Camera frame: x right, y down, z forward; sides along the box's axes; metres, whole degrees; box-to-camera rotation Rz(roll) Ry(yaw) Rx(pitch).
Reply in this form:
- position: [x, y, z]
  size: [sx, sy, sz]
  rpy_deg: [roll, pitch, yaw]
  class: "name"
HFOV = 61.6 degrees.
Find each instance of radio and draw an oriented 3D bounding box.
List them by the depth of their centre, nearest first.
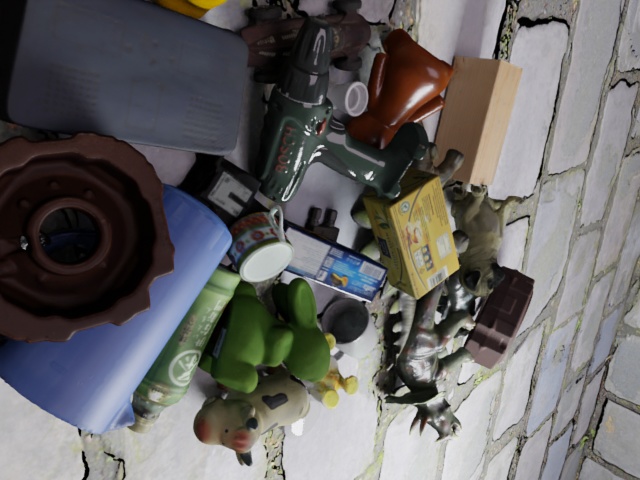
- position: [-0.181, -0.160, 0.517]
  size: [0.229, 0.073, 0.131]
  rpy_deg: [-1, 107, -48]
  class: "radio"

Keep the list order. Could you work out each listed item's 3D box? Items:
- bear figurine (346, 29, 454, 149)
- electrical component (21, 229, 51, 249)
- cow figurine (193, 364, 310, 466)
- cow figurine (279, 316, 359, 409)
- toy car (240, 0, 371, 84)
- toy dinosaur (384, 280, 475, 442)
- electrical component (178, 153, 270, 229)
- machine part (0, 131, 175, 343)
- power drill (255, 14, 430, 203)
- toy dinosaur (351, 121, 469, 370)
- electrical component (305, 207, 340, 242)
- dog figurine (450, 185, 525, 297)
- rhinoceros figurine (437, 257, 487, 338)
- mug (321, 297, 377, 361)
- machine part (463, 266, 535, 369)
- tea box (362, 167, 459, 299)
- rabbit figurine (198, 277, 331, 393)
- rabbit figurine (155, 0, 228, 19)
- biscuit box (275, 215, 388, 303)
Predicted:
- position: [0.100, -0.189, 0.782]
  size: [0.195, 0.120, 0.132]
  rpy_deg: [-56, -171, 26]
  class: "bear figurine"
- position: [-0.323, 0.004, 0.455]
  size: [0.134, 0.058, 0.114]
  rpy_deg: [-49, 134, -19]
  class: "electrical component"
- position: [-0.091, 0.241, 0.752]
  size: [0.195, 0.127, 0.085]
  rpy_deg: [1, 104, -49]
  class: "cow figurine"
- position: [-0.017, 0.174, 0.827]
  size: [0.068, 0.098, 0.167]
  rpy_deg: [-33, 99, -23]
  class: "cow figurine"
- position: [-0.010, -0.249, 0.670]
  size: [0.202, 0.053, 0.089]
  rpy_deg: [-24, 127, -39]
  class: "toy car"
- position: [0.200, 0.210, 1.056]
  size: [0.192, 0.131, 0.404]
  rpy_deg: [-29, 119, -28]
  class: "toy dinosaur"
- position: [-0.110, -0.053, 0.657]
  size: [0.119, 0.048, 0.075]
  rpy_deg: [33, 84, -49]
  class: "electrical component"
- position: [-0.212, -0.004, 0.450]
  size: [0.179, 0.056, 0.179]
  rpy_deg: [0, 90, -35]
  class: "machine part"
- position: [0.031, -0.135, 0.665]
  size: [0.207, 0.086, 0.232]
  rpy_deg: [9, 126, -30]
  class: "power drill"
- position: [0.150, -0.004, 0.915]
  size: [0.198, 0.105, 0.470]
  rpy_deg: [-19, 112, -31]
  class: "toy dinosaur"
- position: [-0.002, -0.002, 0.812]
  size: [0.063, 0.021, 0.094]
  rpy_deg: [2, 107, -47]
  class: "electrical component"
- position: [0.290, 0.004, 1.014]
  size: [0.172, 0.121, 0.190]
  rpy_deg: [0, 103, -85]
  class: "dog figurine"
- position: [0.297, 0.128, 1.145]
  size: [0.112, 0.073, 0.190]
  rpy_deg: [-37, 131, -31]
  class: "rhinoceros figurine"
- position: [0.050, 0.165, 0.903]
  size: [0.109, 0.081, 0.107]
  rpy_deg: [-51, 143, -12]
  class: "mug"
- position: [0.398, 0.176, 1.202]
  size: [0.201, 0.087, 0.201]
  rpy_deg: [-59, 164, -21]
  class: "machine part"
- position: [0.138, -0.010, 0.800]
  size: [0.098, 0.068, 0.169]
  rpy_deg: [-31, 121, -21]
  class: "tea box"
- position: [-0.061, 0.131, 0.730]
  size: [0.170, 0.121, 0.159]
  rpy_deg: [21, 72, -25]
  class: "rabbit figurine"
- position: [-0.145, -0.278, 0.461]
  size: [0.173, 0.163, 0.122]
  rpy_deg: [24, 102, -31]
  class: "rabbit figurine"
- position: [0.005, 0.029, 0.769]
  size: [0.202, 0.063, 0.059]
  rpy_deg: [24, 95, -37]
  class: "biscuit box"
